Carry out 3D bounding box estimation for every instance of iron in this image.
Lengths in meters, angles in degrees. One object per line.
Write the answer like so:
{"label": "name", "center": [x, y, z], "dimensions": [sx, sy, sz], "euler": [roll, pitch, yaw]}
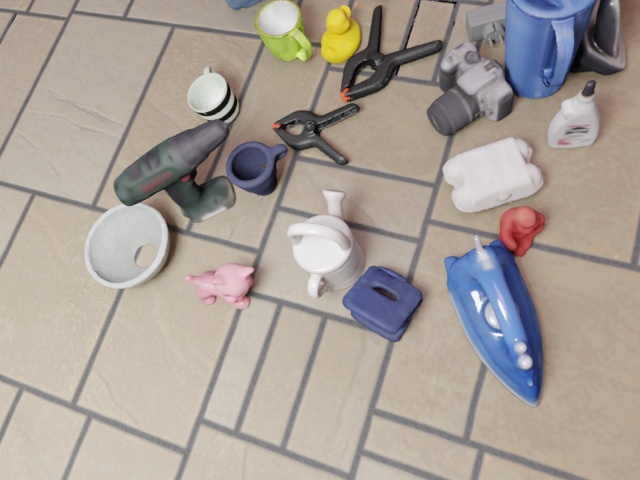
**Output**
{"label": "iron", "center": [0.273, 0.116, 0.847], "dimensions": [0.118, 0.142, 0.258], "euler": [-21, 68, 6]}

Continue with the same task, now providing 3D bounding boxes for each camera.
{"label": "camera", "center": [0.248, -0.260, 1.006], "dimensions": [0.137, 0.101, 0.143], "euler": [-35, 67, 0]}

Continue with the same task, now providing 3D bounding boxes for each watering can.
{"label": "watering can", "center": [0.006, 0.003, 0.923], "dimensions": [0.100, 0.194, 0.173], "euler": [-12, 69, 10]}

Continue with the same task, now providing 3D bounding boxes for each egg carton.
{"label": "egg carton", "center": [0.288, -0.107, 0.960], "dimensions": [0.150, 0.069, 0.107], "euler": [-19, 68, 7]}

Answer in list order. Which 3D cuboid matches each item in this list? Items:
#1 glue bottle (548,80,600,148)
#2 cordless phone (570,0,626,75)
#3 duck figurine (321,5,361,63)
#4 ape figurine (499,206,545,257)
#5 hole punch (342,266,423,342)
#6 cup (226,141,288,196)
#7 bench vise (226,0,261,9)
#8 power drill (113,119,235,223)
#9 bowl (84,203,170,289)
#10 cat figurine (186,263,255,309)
{"label": "glue bottle", "center": [0.410, -0.200, 0.905], "dimensions": [0.078, 0.173, 0.037], "euler": [-6, 70, 12]}
{"label": "cordless phone", "center": [0.470, -0.376, 0.945], "dimensions": [0.094, 0.185, 0.147], "euler": [-4, 70, 13]}
{"label": "duck figurine", "center": [0.035, -0.407, 1.118], "dimensions": [0.077, 0.086, 0.105], "euler": [22, 78, 20]}
{"label": "ape figurine", "center": [0.321, -0.024, 0.911], "dimensions": [0.077, 0.092, 0.076], "euler": [-20, 68, 7]}
{"label": "hole punch", "center": [0.101, 0.096, 0.924], "dimensions": [0.108, 0.091, 0.101], "euler": [29, 80, 21]}
{"label": "cup", "center": [-0.103, -0.128, 1.050], "dimensions": [0.117, 0.095, 0.091], "euler": [-30, 67, 3]}
{"label": "bench vise", "center": [-0.124, -0.575, 1.142], "dimensions": [0.207, 0.220, 0.121], "euler": [-29, 67, 3]}
{"label": "power drill", "center": [-0.233, -0.113, 1.015], "dimensions": [0.229, 0.209, 0.075], "euler": [-25, 67, 4]}
{"label": "bowl", "center": [-0.346, 0.018, 1.070], "dimensions": [0.167, 0.075, 0.167], "euler": [-4, 70, 13]}
{"label": "cat figurine", "center": [-0.167, 0.073, 0.984], "dimensions": [0.127, 0.118, 0.067], "euler": [3, 72, 15]}
